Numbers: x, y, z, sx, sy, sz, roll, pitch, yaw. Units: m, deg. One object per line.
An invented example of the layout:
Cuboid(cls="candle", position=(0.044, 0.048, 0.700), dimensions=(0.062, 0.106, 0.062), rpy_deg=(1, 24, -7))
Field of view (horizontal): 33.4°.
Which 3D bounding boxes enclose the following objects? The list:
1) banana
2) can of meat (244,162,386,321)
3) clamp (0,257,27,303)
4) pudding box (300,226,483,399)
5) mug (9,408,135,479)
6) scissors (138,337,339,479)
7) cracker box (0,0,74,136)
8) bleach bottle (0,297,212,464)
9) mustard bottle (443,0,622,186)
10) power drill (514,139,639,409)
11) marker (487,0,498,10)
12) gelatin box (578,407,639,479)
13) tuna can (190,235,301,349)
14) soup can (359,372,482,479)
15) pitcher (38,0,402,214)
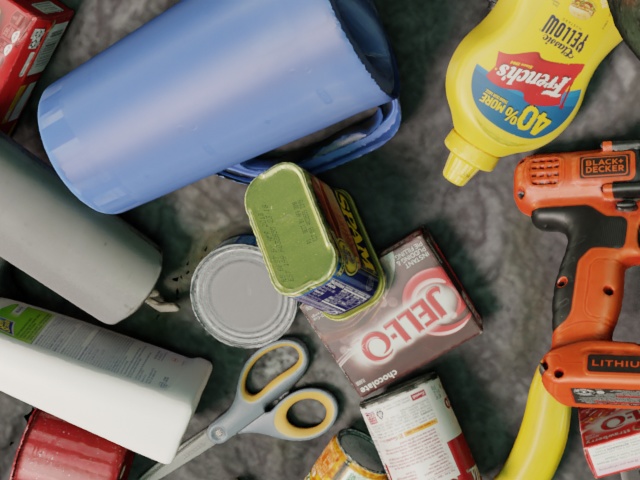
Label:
Cuboid(cls="banana", position=(0.147, 0.182, 0.843), dimensions=(0.069, 0.037, 0.198), rpy_deg=(36, 109, -2))
Cuboid(cls="can of meat", position=(-0.005, 0.001, 0.771), dimensions=(0.057, 0.083, 0.102), rpy_deg=(-29, 65, 17))
Cuboid(cls="clamp", position=(-0.274, 0.036, 0.876), dimensions=(0.120, 0.039, 0.171), rpy_deg=(-12, 109, 17))
Cuboid(cls="pudding box", position=(0.056, 0.055, 0.821), dimensions=(0.114, 0.039, 0.090), rpy_deg=(-31, 99, 17))
Cuboid(cls="mug", position=(-0.203, 0.192, 0.888), dimensions=(0.081, 0.093, 0.117), rpy_deg=(16, 134, 0))
Cuboid(cls="scissors", position=(-0.063, 0.165, 0.887), dimensions=(0.096, 0.016, 0.202), rpy_deg=(38, 109, -2))
Cuboid(cls="cracker box", position=(-0.321, -0.160, 0.810), dimensions=(0.213, 0.072, 0.164), rpy_deg=(34, 109, 0))
Cuboid(cls="bleach bottle", position=(-0.215, 0.089, 0.836), dimensions=(0.251, 0.102, 0.068), rpy_deg=(23, 106, -2))
Cuboid(cls="mustard bottle", position=(0.143, -0.120, 0.743), dimensions=(0.096, 0.058, 0.192), rpy_deg=(25, 111, -19))
Cuboid(cls="power drill", position=(0.221, 0.019, 0.720), dimensions=(0.185, 0.057, 0.187), rpy_deg=(-3, 62, 21))
Cuboid(cls="marker", position=(0.139, -0.218, 0.738), dimensions=(0.020, 0.020, 0.121), rpy_deg=(18, 108, 5))
Cuboid(cls="gelatin box", position=(0.240, 0.138, 0.794), dimensions=(0.089, 0.073, 0.030), rpy_deg=(-20, 101, 15))
Cuboid(cls="tuna can", position=(-0.057, 0.040, 0.840), dimensions=(0.086, 0.033, 0.086), rpy_deg=(3, 106, 9))
Cuboid(cls="soup can", position=(0.079, 0.161, 0.821), dimensions=(0.069, 0.068, 0.102), rpy_deg=(-24, 84, 16))
Cuboid(cls="pitcher", position=(-0.069, -0.104, 0.759), dimensions=(0.243, 0.144, 0.149), rpy_deg=(-24, 85, 19))
